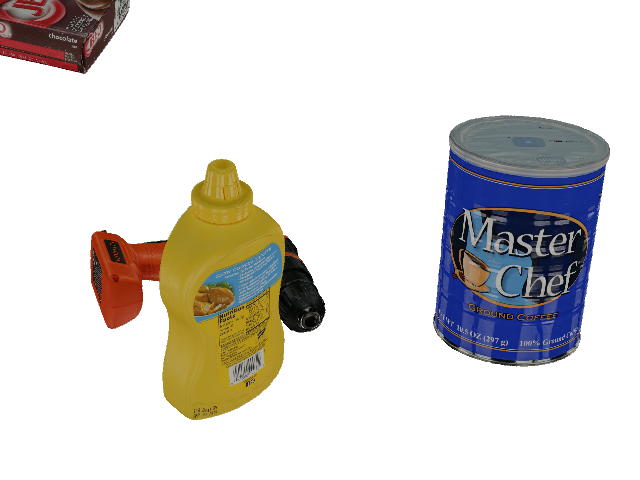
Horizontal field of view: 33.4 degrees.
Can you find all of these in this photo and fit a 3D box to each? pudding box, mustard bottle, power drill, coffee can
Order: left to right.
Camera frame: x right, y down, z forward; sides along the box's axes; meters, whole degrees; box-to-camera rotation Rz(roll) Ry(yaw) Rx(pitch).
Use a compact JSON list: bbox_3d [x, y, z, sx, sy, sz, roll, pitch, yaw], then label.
[{"bbox_3d":[-0.203,-0.176,0.817,0.090,0.039,0.113,13,37,2],"label":"pudding box"},{"bbox_3d":[-0.104,0.035,0.955,0.187,0.057,0.185,-3,24,-22],"label":"power drill"},{"bbox_3d":[-0.067,0.030,0.742,0.096,0.192,0.058,-26,45,-35],"label":"mustard bottle"},{"bbox_3d":[0.132,-0.002,0.717,0.103,0.140,0.103,2,24,-1],"label":"coffee can"}]
